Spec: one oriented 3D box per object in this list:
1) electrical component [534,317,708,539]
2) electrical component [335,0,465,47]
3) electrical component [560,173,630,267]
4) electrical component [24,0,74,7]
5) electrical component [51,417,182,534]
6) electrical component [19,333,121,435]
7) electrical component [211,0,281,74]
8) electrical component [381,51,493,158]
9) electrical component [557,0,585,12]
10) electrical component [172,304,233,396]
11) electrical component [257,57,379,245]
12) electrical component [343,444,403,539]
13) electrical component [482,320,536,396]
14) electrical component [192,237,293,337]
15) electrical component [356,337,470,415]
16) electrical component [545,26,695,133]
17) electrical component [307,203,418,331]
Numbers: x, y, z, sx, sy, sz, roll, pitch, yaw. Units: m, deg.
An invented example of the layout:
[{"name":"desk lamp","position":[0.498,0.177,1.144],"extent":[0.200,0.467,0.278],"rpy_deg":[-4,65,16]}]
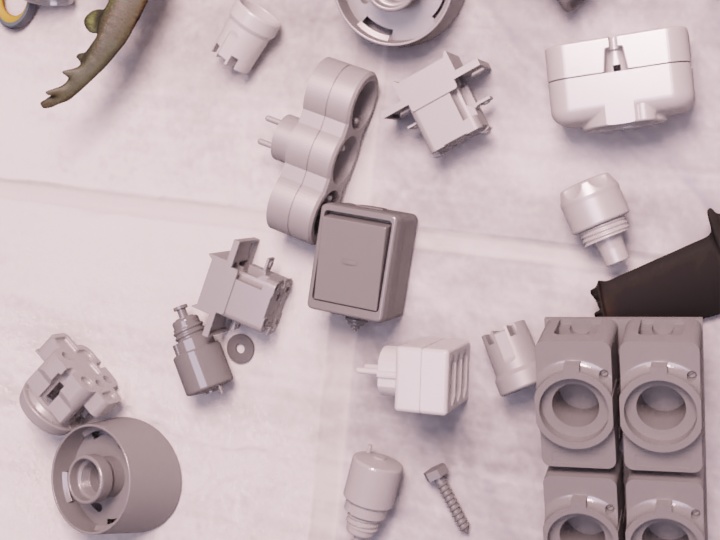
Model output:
[{"name":"electrical component","position":[0.179,0.129,0.732],"extent":[0.105,0.060,0.186],"rpy_deg":[-1,106,19]},{"name":"electrical component","position":[0.029,-0.215,0.797],"extent":[0.099,0.064,0.099],"rpy_deg":[5,108,14]},{"name":"electrical component","position":[0.170,-0.034,0.757],"extent":[0.043,0.043,0.062],"rpy_deg":[-24,86,19]},{"name":"electrical component","position":[-0.260,-0.257,0.896],"extent":[0.044,0.044,0.065],"rpy_deg":[1,89,19]},{"name":"electrical component","position":[-0.207,0.174,0.902],"extent":[0.099,0.064,0.099],"rpy_deg":[-3,84,31]},{"name":"electrical component","position":[-0.248,0.101,0.903],"extent":[0.057,0.058,0.078],"rpy_deg":[-45,79,13]},{"name":"electrical component","position":[-0.090,-0.183,0.842],"extent":[0.040,0.040,0.046],"rpy_deg":[40,111,13]},{"name":"electrical component","position":[0.062,-0.120,0.790],"extent":[0.081,0.042,0.063],"rpy_deg":[-27,86,20]},{"name":"electrical component","position":[0.140,-0.216,0.755],"extent":[0.055,0.045,0.045],"rpy_deg":[44,106,12]},{"name":"electrical component","position":[-0.132,0.066,0.869],"extent":[0.040,0.040,0.078],"rpy_deg":[-23,85,19]},{"name":"electrical component","position":[-0.044,-0.096,0.822],"extent":[0.074,0.052,0.138],"rpy_deg":[22,100,17]},{"name":"electrical component","position":[0.007,0.176,0.827],"extent":[0.040,0.040,0.078],"rpy_deg":[17,99,18]},{"name":"electrical component","position":[0.113,0.064,0.785],"extent":[0.040,0.040,0.046],"rpy_deg":[-25,79,19]},{"name":"electrical component","position":[-0.091,0.018,0.852],"extent":[0.064,0.042,0.081],"rpy_deg":[23,101,15]},{"name":"electrical component","position":[0.036,0.076,0.798],"extent":[0.077,0.066,0.047],"rpy_deg":[3,94,19]},{"name":"electrical component","position":[0.180,-0.128,0.742],"extent":[0.095,0.054,0.059],"rpy_deg":[-6,91,19]},{"name":"electrical component","position":[0.000,0.000,0.808],"extent":[0.062,0.061,0.096],"rpy_deg":[11,97,19]}]
